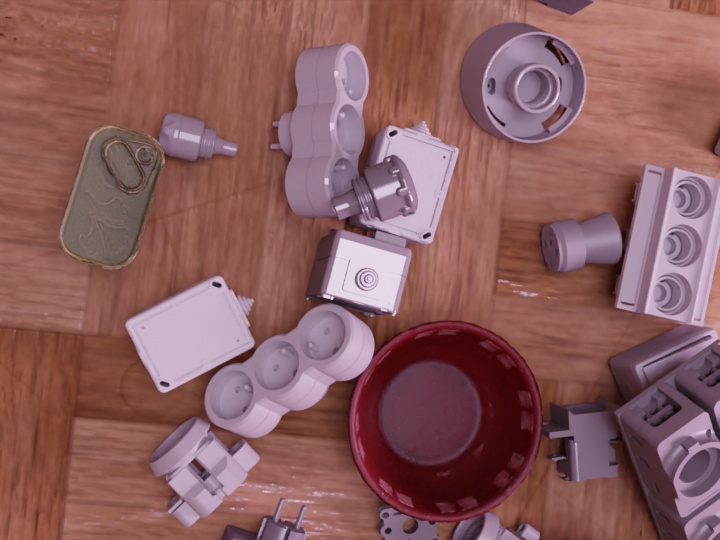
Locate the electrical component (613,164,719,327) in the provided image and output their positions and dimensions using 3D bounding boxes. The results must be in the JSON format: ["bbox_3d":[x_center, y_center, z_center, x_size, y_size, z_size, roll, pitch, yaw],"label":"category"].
[{"bbox_3d":[0.259,-0.020,0.910,0.079,0.063,0.121,13,88,-11],"label":"electrical component"}]

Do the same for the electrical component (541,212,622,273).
[{"bbox_3d":[0.186,-0.023,0.906,0.055,0.045,0.045,-10,92,-10],"label":"electrical component"}]

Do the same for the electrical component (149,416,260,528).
[{"bbox_3d":[-0.127,0.152,0.841,0.078,0.058,0.057,-43,100,-8],"label":"electrical component"}]

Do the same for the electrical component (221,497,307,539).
[{"bbox_3d":[-0.066,0.220,0.857,0.083,0.047,0.075,21,86,-10],"label":"electrical component"}]

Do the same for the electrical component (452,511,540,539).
[{"bbox_3d":[0.110,0.230,0.893,0.055,0.048,0.066,38,84,-16],"label":"electrical component"}]

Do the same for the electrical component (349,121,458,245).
[{"bbox_3d":[0.035,-0.073,0.868,0.062,0.061,0.096,17,88,-10],"label":"electrical component"}]

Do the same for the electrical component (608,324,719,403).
[{"bbox_3d":[0.274,0.088,0.915,0.096,0.061,0.061,-24,95,-10],"label":"electrical component"}]

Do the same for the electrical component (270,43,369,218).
[{"bbox_3d":[-0.040,-0.109,0.858,0.074,0.052,0.138,0,80,30],"label":"electrical component"}]

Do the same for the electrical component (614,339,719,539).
[{"bbox_3d":[0.290,0.164,0.878,0.105,0.060,0.186,-33,124,-9],"label":"electrical component"}]

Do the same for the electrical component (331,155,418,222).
[{"bbox_3d":[0.010,-0.056,0.809,0.062,0.048,0.048,-20,94,-1],"label":"electrical component"}]

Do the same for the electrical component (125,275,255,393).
[{"bbox_3d":[-0.127,0.045,0.837,0.096,0.061,0.061,-27,96,-10],"label":"electrical component"}]

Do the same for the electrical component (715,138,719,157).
[{"bbox_3d":[0.341,-0.125,0.937,0.040,0.040,0.078,27,85,-10],"label":"electrical component"}]

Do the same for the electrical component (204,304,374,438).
[{"bbox_3d":[-0.048,0.085,0.850,0.138,0.074,0.052,-34,59,11],"label":"electrical component"}]

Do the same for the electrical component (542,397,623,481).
[{"bbox_3d":[0.192,0.144,0.910,0.081,0.042,0.063,-5,95,-10],"label":"electrical component"}]

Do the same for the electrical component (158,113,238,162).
[{"bbox_3d":[-0.128,-0.102,0.850,0.061,0.035,0.035,13,88,-13],"label":"electrical component"}]

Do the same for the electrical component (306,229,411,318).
[{"bbox_3d":[0.000,0.000,0.844,0.062,0.096,0.061,16,84,-10],"label":"electrical component"}]

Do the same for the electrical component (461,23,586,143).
[{"bbox_3d":[0.137,-0.155,0.898,0.099,0.064,0.099,-3,105,-11],"label":"electrical component"}]
